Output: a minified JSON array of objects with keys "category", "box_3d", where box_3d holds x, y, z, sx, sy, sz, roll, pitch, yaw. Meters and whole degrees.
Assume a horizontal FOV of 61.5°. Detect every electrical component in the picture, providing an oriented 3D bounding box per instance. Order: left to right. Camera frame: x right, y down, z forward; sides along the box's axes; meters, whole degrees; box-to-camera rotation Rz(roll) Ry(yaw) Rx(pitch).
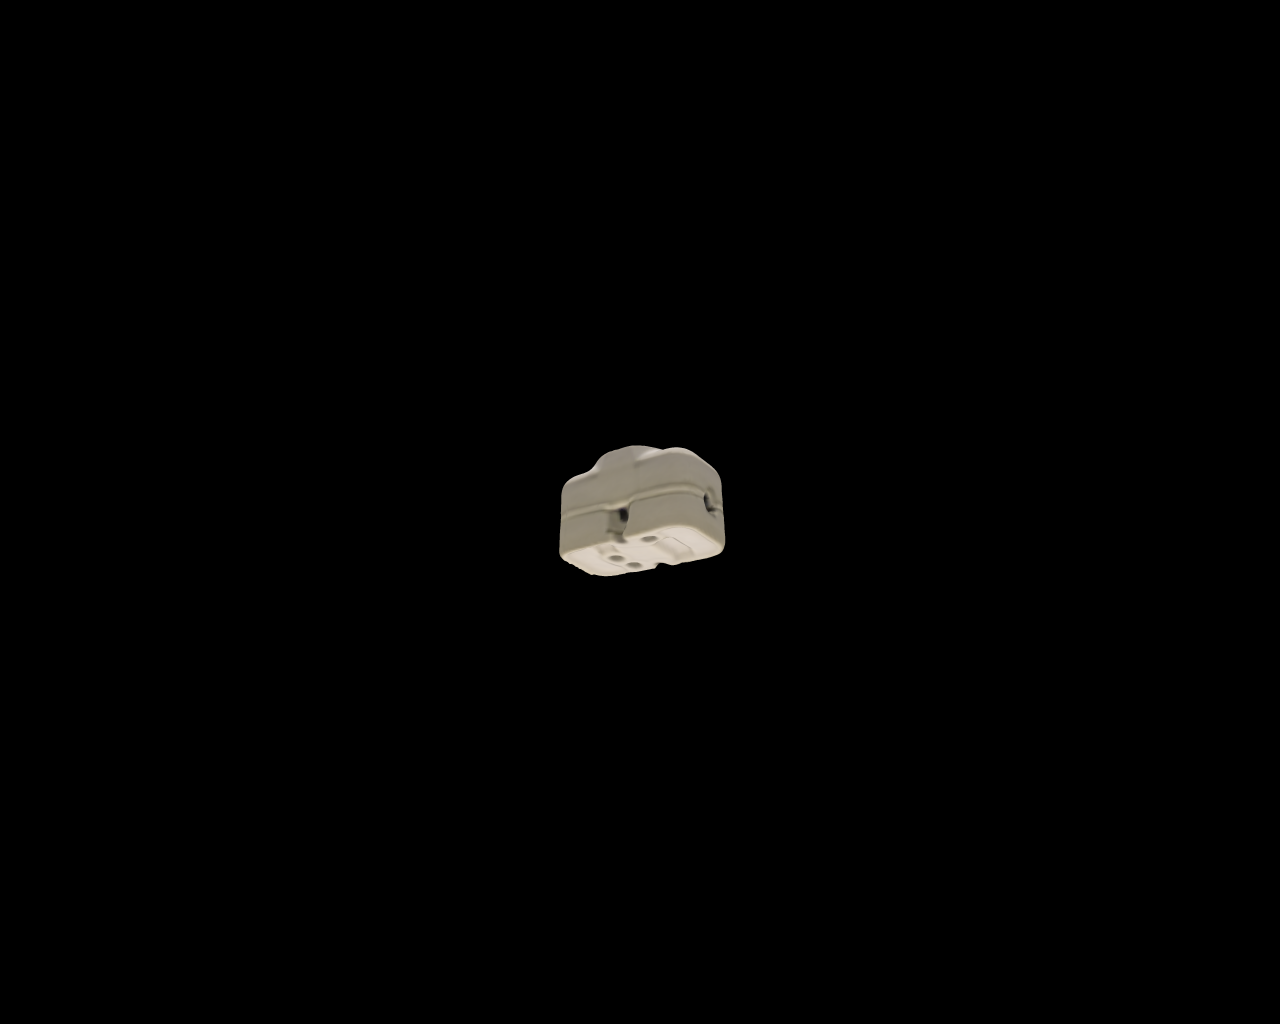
[{"category":"electrical component","box_3d":[0.001,-0.003,0.650,0.095,0.059,0.053,-14,-27,29]}]
